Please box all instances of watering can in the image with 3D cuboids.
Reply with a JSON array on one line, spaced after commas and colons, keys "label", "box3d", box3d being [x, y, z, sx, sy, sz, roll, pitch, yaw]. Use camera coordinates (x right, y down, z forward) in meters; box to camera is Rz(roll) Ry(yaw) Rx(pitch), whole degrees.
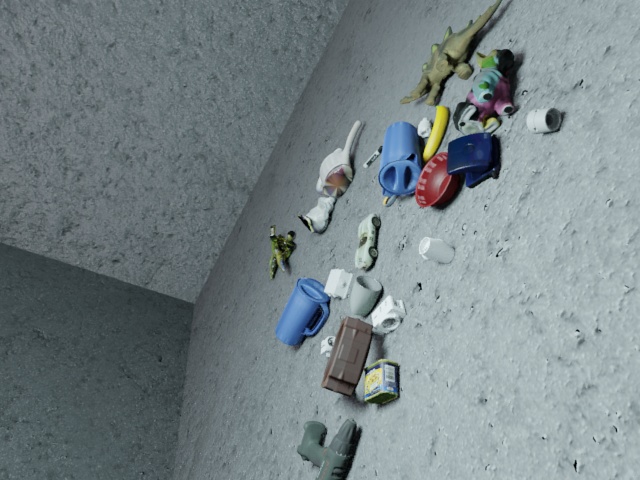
[{"label": "watering can", "box3d": [0.083, -0.318, 2.119, 0.342, 0.103, 0.229, -56, 25, 23]}]

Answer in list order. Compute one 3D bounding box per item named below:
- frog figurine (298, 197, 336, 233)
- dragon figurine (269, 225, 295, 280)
[{"label": "frog figurine", "box3d": [0.007, -0.108, 2.140, 0.161, 0.122, 0.136, -35, 4, -15]}, {"label": "dragon figurine", "box3d": [-0.198, 0.087, 2.460, 0.420, 0.122, 0.237, -92, 14, -52]}]
